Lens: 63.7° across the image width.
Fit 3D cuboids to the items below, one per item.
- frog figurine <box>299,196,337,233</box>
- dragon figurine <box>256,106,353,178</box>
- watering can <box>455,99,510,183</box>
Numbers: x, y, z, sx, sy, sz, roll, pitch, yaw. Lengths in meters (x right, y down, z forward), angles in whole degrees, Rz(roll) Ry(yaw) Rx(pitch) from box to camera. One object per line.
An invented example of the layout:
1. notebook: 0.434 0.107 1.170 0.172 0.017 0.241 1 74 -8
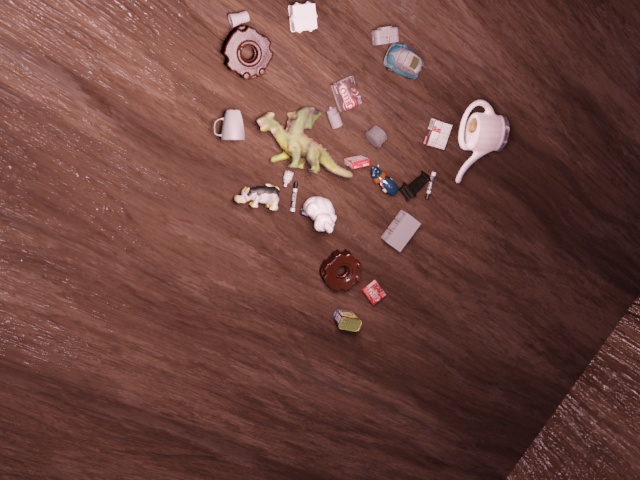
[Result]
1. frog figurine: 0.006 -0.099 1.975 0.136 0.122 0.161 36 3 -26
2. dragon figurine: -0.046 -0.374 1.906 0.410 0.241 0.123 7 7 -23
3. watering can: 0.669 -0.406 2.148 0.224 0.343 0.105 0 16 -20
